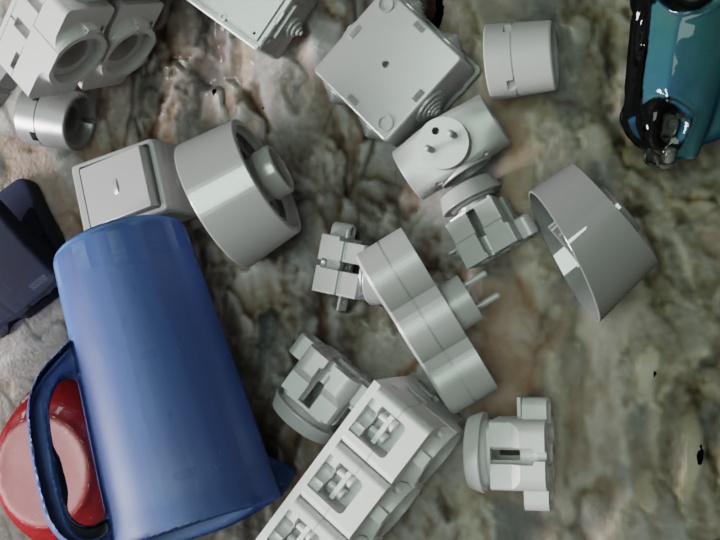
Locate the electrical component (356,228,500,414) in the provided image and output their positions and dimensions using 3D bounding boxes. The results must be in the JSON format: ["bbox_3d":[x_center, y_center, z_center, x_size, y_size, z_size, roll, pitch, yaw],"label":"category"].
[{"bbox_3d":[0.063,0.028,0.765,0.074,0.052,0.138,-31,104,3],"label":"electrical component"}]

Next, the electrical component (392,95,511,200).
[{"bbox_3d":[0.063,-0.089,0.775,0.077,0.079,0.044,-32,84,12],"label":"electrical component"}]

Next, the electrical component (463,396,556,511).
[{"bbox_3d":[0.106,0.129,0.761,0.057,0.058,0.078,-2,86,18],"label":"electrical component"}]

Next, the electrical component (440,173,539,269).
[{"bbox_3d":[0.089,-0.036,0.782,0.066,0.048,0.055,-32,80,27],"label":"electrical component"}]

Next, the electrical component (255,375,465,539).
[{"bbox_3d":[0.005,0.155,0.780,0.062,0.089,0.150,39,100,18],"label":"electrical component"}]

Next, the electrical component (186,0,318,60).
[{"bbox_3d":[-0.080,-0.211,0.851,0.096,0.061,0.061,37,100,10],"label":"electrical component"}]

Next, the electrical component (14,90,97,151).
[{"bbox_3d":[-0.257,-0.130,0.913,0.047,0.055,0.055,13,92,17],"label":"electrical component"}]

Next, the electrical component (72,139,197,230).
[{"bbox_3d":[-0.191,-0.063,0.880,0.096,0.061,0.061,-16,82,19],"label":"electrical component"}]

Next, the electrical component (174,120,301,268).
[{"bbox_3d":[-0.085,-0.063,0.819,0.060,0.108,0.108,-29,78,11],"label":"electrical component"}]

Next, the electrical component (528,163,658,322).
[{"bbox_3d":[0.154,-0.021,0.732,0.064,0.099,0.099,-41,75,8],"label":"electrical component"}]

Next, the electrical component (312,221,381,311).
[{"bbox_3d":[0.000,0.000,0.815,0.055,0.048,0.066,11,91,28],"label":"electrical component"}]

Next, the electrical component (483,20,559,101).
[{"bbox_3d":[0.117,-0.152,0.774,0.047,0.055,0.055,-4,86,17],"label":"electrical component"}]

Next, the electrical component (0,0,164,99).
[{"bbox_3d":[-0.198,-0.222,0.836,0.060,0.105,0.186,47,125,13],"label":"electrical component"}]

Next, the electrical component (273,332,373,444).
[{"bbox_3d":[-0.029,0.094,0.814,0.078,0.058,0.057,39,97,18],"label":"electrical component"}]

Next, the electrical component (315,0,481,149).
[{"bbox_3d":[0.027,-0.150,0.810,0.099,0.048,0.099,-47,73,12],"label":"electrical component"}]
